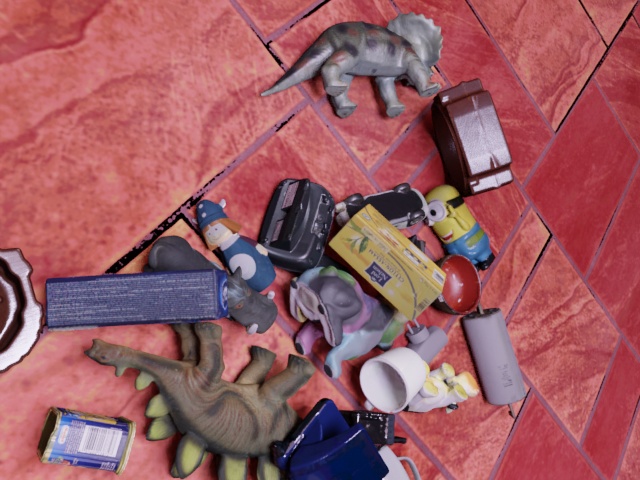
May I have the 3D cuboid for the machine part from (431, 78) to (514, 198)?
[{"bbox_3d":[0.278,-0.183,1.006,0.087,0.201,0.201,-20,90,6],"label":"machine part"}]

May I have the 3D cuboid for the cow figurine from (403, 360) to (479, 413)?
[{"bbox_3d":[0.196,0.261,0.917,0.167,0.098,0.068,16,39,-37],"label":"cow figurine"}]

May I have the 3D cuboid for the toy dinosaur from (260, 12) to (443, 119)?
[{"bbox_3d":[0.077,-0.325,0.959,0.405,0.131,0.192,-2,68,-29],"label":"toy dinosaur"}]

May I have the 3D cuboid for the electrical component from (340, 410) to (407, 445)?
[{"bbox_3d":[0.083,0.292,0.839,0.119,0.075,0.047,11,74,-27],"label":"electrical component"}]

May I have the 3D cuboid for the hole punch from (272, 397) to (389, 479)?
[{"bbox_3d":[0.018,0.291,0.707,0.116,0.092,0.142,-44,127,-25],"label":"hole punch"}]

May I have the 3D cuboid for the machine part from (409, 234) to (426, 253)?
[{"bbox_3d":[0.145,0.026,0.960,0.139,0.039,0.084,13,77,-39],"label":"machine part"}]

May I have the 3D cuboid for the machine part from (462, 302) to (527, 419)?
[{"bbox_3d":[0.329,0.219,1.017,0.079,0.079,0.243,-14,87,-35],"label":"machine part"}]

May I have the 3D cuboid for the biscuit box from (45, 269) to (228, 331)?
[{"bbox_3d":[-0.213,0.069,0.640,0.203,0.059,0.062,-3,87,1],"label":"biscuit box"}]

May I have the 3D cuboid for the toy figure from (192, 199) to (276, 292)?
[{"bbox_3d":[-0.125,0.007,0.774,0.064,0.058,0.154,-43,106,-14],"label":"toy figure"}]

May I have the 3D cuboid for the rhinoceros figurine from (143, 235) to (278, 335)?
[{"bbox_3d":[-0.142,0.058,0.722,0.190,0.112,0.073,37,59,-13],"label":"rhinoceros figurine"}]

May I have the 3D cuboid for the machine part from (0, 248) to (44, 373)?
[{"bbox_3d":[-0.398,0.075,0.582,0.179,0.056,0.179,8,74,-31],"label":"machine part"}]

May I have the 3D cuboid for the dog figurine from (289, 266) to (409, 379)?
[{"bbox_3d":[0.065,0.105,0.840,0.219,0.109,0.191,-21,117,-37],"label":"dog figurine"}]

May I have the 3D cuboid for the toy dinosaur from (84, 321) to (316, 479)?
[{"bbox_3d":[-0.094,0.240,0.722,0.471,0.105,0.198,30,71,-30],"label":"toy dinosaur"}]

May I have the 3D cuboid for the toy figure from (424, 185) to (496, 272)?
[{"bbox_3d":[0.264,-0.022,1.029,0.180,0.082,0.089,49,39,-6],"label":"toy figure"}]

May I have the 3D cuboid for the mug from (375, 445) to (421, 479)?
[{"bbox_3d":[0.108,0.372,0.835,0.109,0.081,0.107,-19,81,-30],"label":"mug"}]

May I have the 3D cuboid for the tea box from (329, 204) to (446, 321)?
[{"bbox_3d":[0.105,0.030,0.817,0.170,0.068,0.098,43,21,6],"label":"tea box"}]

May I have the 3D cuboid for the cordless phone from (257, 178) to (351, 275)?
[{"bbox_3d":[-0.002,-0.003,0.861,0.184,0.089,0.146,34,61,-36],"label":"cordless phone"}]

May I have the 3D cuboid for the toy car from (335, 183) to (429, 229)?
[{"bbox_3d":[0.110,-0.049,0.943,0.202,0.056,0.073,-15,71,-34],"label":"toy car"}]
